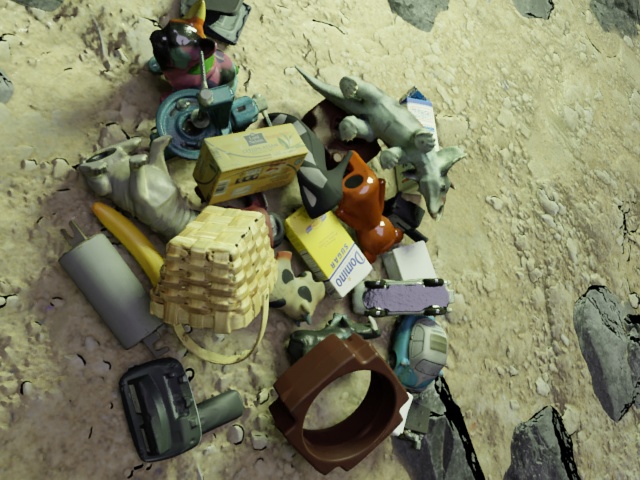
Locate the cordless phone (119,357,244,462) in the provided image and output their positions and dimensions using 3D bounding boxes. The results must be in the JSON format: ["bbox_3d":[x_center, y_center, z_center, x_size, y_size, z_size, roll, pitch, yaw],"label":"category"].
[{"bbox_3d":[-0.205,0.246,0.839,0.184,0.089,0.146,-12,82,-43],"label":"cordless phone"}]

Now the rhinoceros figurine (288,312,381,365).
[{"bbox_3d":[0.028,0.191,0.986,0.190,0.073,0.112,-5,71,-31],"label":"rhinoceros figurine"}]

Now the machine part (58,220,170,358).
[{"bbox_3d":[-0.312,0.078,0.814,0.079,0.079,0.243,-39,98,-32],"label":"machine part"}]

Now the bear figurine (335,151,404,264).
[{"bbox_3d":[0.084,-0.057,1.064,0.120,0.132,0.195,-38,137,-9],"label":"bear figurine"}]

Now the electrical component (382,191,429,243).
[{"bbox_3d":[0.185,-0.043,1.137,0.119,0.075,0.048,33,62,-13],"label":"electrical component"}]

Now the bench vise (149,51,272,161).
[{"bbox_3d":[-0.174,-0.204,0.890,0.224,0.240,0.128,-15,88,-16],"label":"bench vise"}]

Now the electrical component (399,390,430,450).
[{"bbox_3d":[0.182,0.346,1.041,0.078,0.045,0.102,29,64,-19],"label":"electrical component"}]

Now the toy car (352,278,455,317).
[{"bbox_3d":[0.163,0.112,1.049,0.202,0.056,0.073,-1,85,-2],"label":"toy car"}]

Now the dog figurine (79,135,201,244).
[{"bbox_3d":[-0.286,-0.057,0.871,0.121,0.173,0.190,-50,135,-45],"label":"dog figurine"}]

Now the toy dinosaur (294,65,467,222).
[{"bbox_3d":[0.137,-0.224,1.069,0.405,0.131,0.192,48,22,12],"label":"toy dinosaur"}]

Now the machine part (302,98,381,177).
[{"bbox_3d":[0.046,-0.218,1.118,0.179,0.056,0.179,10,70,-28],"label":"machine part"}]

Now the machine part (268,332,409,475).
[{"bbox_3d":[0.032,0.270,0.897,0.201,0.087,0.200,-41,122,-9],"label":"machine part"}]

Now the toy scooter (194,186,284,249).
[{"bbox_3d":[-0.146,-0.056,0.950,0.135,0.075,0.184,-11,79,-32],"label":"toy scooter"}]

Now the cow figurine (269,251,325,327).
[{"bbox_3d":[-0.080,0.086,0.941,0.195,0.085,0.127,5,76,-26],"label":"cow figurine"}]

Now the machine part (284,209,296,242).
[{"bbox_3d":[-0.002,-0.003,1.040,0.139,0.039,0.084,29,59,-19],"label":"machine part"}]

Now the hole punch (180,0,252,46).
[{"bbox_3d":[-0.195,-0.450,1.038,0.116,0.092,0.142,15,69,6],"label":"hole punch"}]

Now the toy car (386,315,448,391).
[{"bbox_3d":[0.205,0.214,1.060,0.109,0.103,0.161,23,68,-24],"label":"toy car"}]

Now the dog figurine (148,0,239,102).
[{"bbox_3d":[-0.200,-0.307,0.905,0.191,0.219,0.108,-11,85,-31],"label":"dog figurine"}]

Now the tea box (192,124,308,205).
[{"bbox_3d":[-0.116,-0.128,0.896,0.169,0.098,0.068,-19,70,-36],"label":"tea box"}]

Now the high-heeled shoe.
[{"bbox_3d":[-0.046,-0.141,1.000,0.145,0.249,0.086,-56,147,-4],"label":"high-heeled shoe"}]
